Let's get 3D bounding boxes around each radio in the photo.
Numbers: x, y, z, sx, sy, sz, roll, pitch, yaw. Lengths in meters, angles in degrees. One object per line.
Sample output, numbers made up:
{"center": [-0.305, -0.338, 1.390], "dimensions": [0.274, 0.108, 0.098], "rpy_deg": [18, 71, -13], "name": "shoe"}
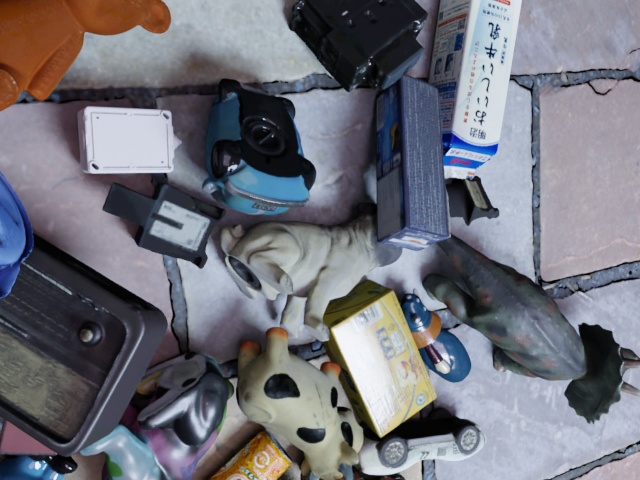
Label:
{"center": [-0.262, 0.070, 0.476], "dimensions": [0.230, 0.073, 0.131], "rpy_deg": [30, 83, 4], "name": "radio"}

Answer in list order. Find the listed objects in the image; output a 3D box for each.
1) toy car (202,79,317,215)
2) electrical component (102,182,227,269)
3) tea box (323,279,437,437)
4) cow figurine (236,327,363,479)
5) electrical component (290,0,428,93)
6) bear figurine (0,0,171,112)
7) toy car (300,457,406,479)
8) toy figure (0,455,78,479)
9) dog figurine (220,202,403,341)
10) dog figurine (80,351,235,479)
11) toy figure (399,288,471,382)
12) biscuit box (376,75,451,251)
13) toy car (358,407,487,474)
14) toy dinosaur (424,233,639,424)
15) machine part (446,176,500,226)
{"center": [-0.078, -0.085, 0.565], "dimensions": [0.109, 0.103, 0.162], "rpy_deg": [8, 54, -33], "name": "toy car"}
{"center": [-0.168, -0.022, 0.569], "dimensions": [0.119, 0.048, 0.074], "rpy_deg": [20, 89, -24], "name": "electrical component"}
{"center": [0.070, 0.149, 0.685], "dimensions": [0.098, 0.068, 0.169], "rpy_deg": [-27, 108, -17], "name": "tea box"}
{"center": [-0.016, 0.201, 0.620], "dimensions": [0.194, 0.085, 0.127], "rpy_deg": [43, 38, -33], "name": "cow figurine"}
{"center": [0.050, -0.236, 0.604], "dimensions": [0.115, 0.058, 0.134], "rpy_deg": [-43, 86, -12], "name": "electrical component"}
{"center": [-0.234, -0.201, 0.474], "dimensions": [0.196, 0.132, 0.120], "rpy_deg": [-30, 112, -11], "name": "bear figurine"}
{"center": [0.065, 0.325, 0.696], "dimensions": [0.202, 0.089, 0.053], "rpy_deg": [25, 91, -23], "name": "toy car"}
{"center": [-0.321, 0.283, 0.529], "dimensions": [0.082, 0.089, 0.180], "rpy_deg": [35, 72, 3], "name": "toy figure"}
{"center": [-0.002, 0.000, 0.629], "dimensions": [0.190, 0.121, 0.172], "rpy_deg": [-50, 117, -25], "name": "dog figurine"}
{"center": [-0.163, 0.255, 0.582], "dimensions": [0.191, 0.109, 0.219], "rpy_deg": [-24, 110, -22], "name": "dog figurine"}
{"center": [0.147, 0.131, 0.719], "dimensions": [0.058, 0.064, 0.154], "rpy_deg": [-41, 113, 3], "name": "toy figure"}
{"center": [0.105, -0.092, 0.629], "dimensions": [0.063, 0.059, 0.202], "rpy_deg": [12, 67, -25], "name": "biscuit box"}
{"center": [0.131, 0.271, 0.726], "dimensions": [0.202, 0.074, 0.056], "rpy_deg": [1, 94, -23], "name": "toy car"}
{"center": [0.270, 0.108, 0.700], "dimensions": [0.404, 0.192, 0.131], "rpy_deg": [36, 81, -25], "name": "toy dinosaur"}
{"center": [0.159, -0.056, 0.699], "dimensions": [0.139, 0.039, 0.084], "rpy_deg": [-2, 55, -16], "name": "machine part"}
